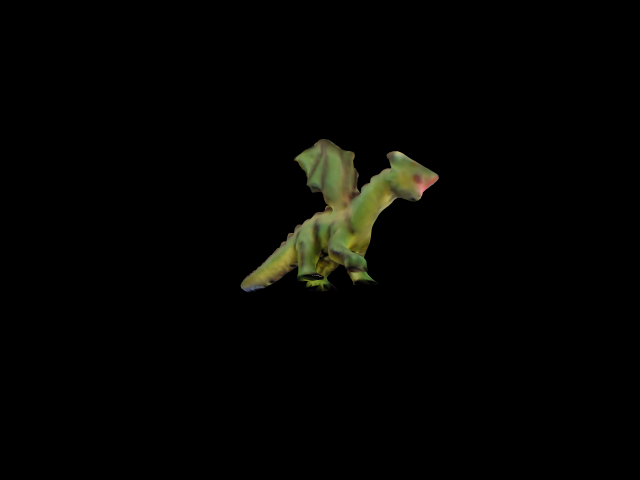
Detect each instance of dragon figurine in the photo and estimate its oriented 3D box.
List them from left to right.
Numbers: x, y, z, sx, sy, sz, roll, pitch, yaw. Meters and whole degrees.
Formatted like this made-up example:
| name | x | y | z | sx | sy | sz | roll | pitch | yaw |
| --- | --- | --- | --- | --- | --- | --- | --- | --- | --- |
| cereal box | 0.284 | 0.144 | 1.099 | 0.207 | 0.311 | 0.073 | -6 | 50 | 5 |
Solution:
| name | x | y | z | sx | sy | sz | roll | pitch | yaw |
| --- | --- | --- | --- | --- | --- | --- | --- | --- | --- |
| dragon figurine | 0.003 | -0.043 | 0.850 | 0.408 | 0.245 | 0.121 | -9 | -16 | 38 |
